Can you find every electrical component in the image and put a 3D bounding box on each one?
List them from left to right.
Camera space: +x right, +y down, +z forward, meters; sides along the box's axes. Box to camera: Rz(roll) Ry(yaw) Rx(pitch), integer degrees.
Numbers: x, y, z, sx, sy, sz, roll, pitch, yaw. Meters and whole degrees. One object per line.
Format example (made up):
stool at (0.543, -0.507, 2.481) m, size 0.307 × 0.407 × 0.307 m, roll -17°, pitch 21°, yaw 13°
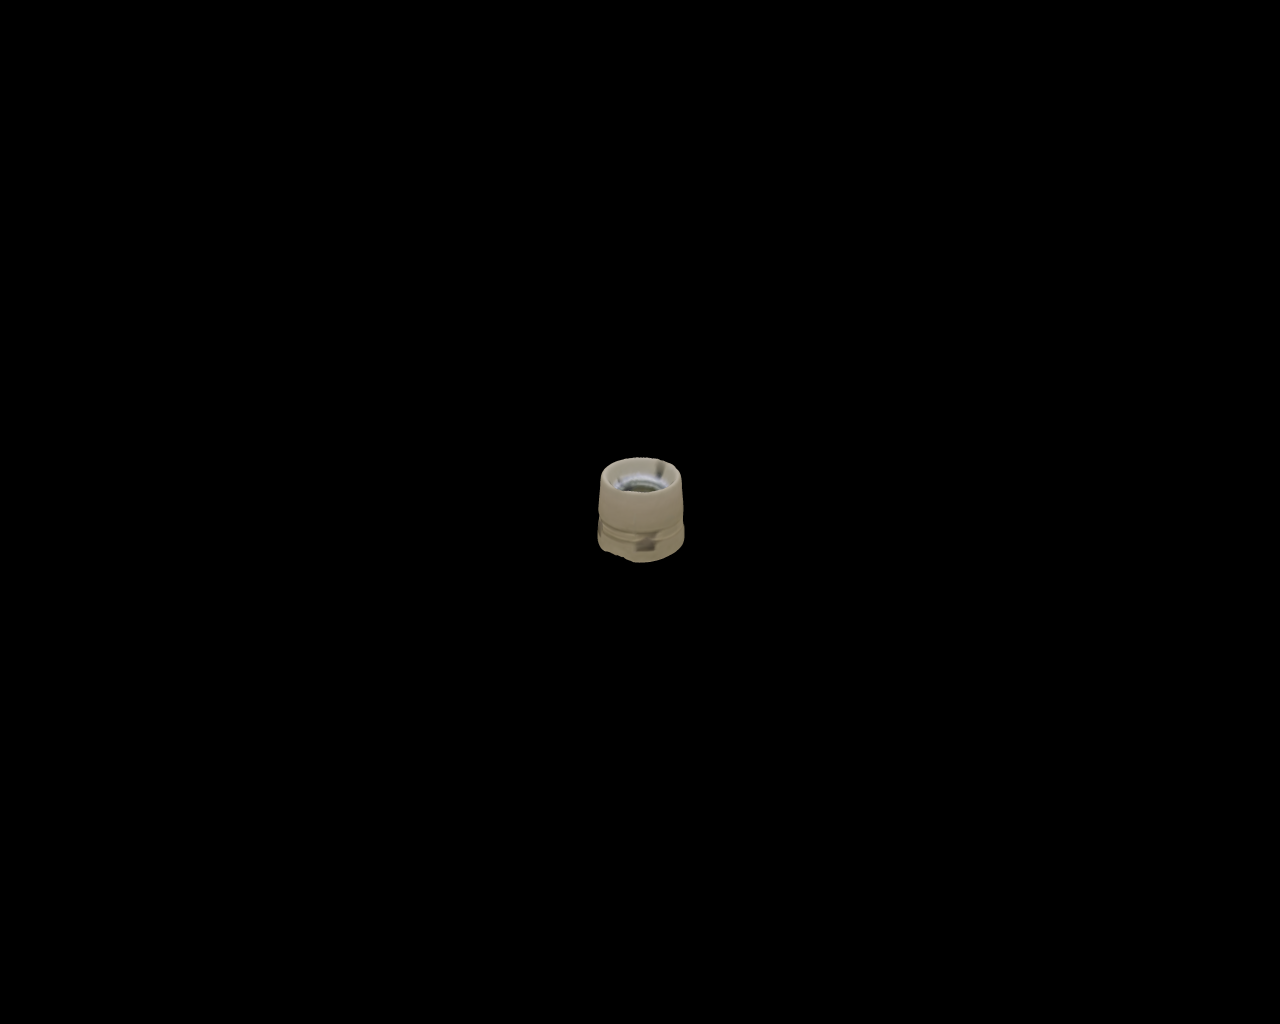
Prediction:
electrical component at (0.001, -0.003, 0.650) m, size 0.055 × 0.047 × 0.055 m, roll 0°, pitch 30°, yaw 0°
